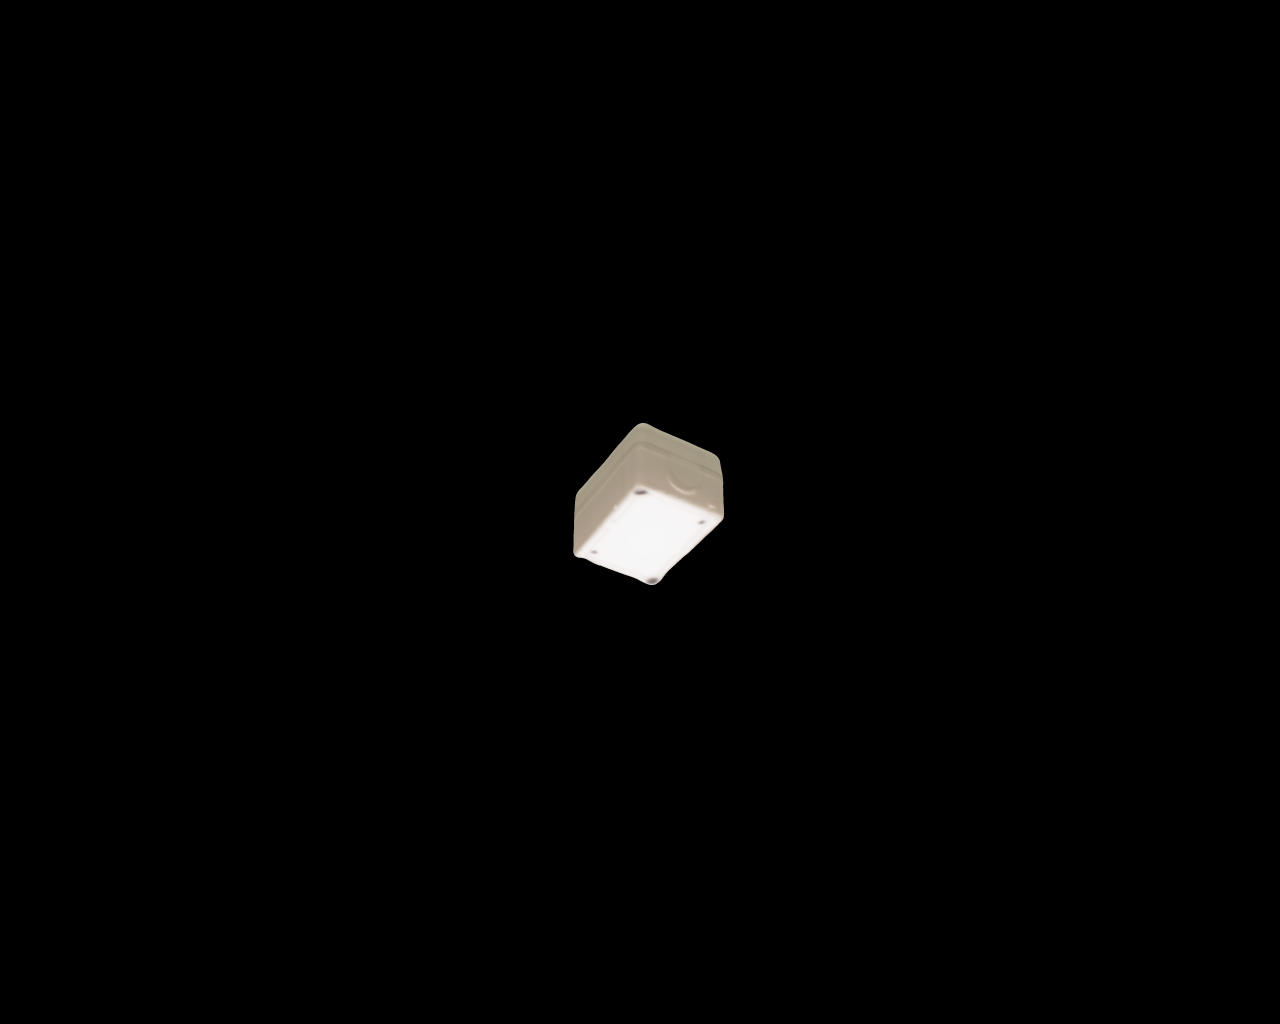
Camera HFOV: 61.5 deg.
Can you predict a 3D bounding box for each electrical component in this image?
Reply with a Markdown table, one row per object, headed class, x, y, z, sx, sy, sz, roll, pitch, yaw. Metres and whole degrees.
| class | x | y | z | sx | sy | sz | roll | pitch | yaw |
| --- | --- | --- | --- | --- | --- | --- | --- | --- | --- |
| electrical component | 0.001 | -0.003 | 0.650 | 0.062 | 0.061 | 0.096 | 22 | -45 | -24 |
